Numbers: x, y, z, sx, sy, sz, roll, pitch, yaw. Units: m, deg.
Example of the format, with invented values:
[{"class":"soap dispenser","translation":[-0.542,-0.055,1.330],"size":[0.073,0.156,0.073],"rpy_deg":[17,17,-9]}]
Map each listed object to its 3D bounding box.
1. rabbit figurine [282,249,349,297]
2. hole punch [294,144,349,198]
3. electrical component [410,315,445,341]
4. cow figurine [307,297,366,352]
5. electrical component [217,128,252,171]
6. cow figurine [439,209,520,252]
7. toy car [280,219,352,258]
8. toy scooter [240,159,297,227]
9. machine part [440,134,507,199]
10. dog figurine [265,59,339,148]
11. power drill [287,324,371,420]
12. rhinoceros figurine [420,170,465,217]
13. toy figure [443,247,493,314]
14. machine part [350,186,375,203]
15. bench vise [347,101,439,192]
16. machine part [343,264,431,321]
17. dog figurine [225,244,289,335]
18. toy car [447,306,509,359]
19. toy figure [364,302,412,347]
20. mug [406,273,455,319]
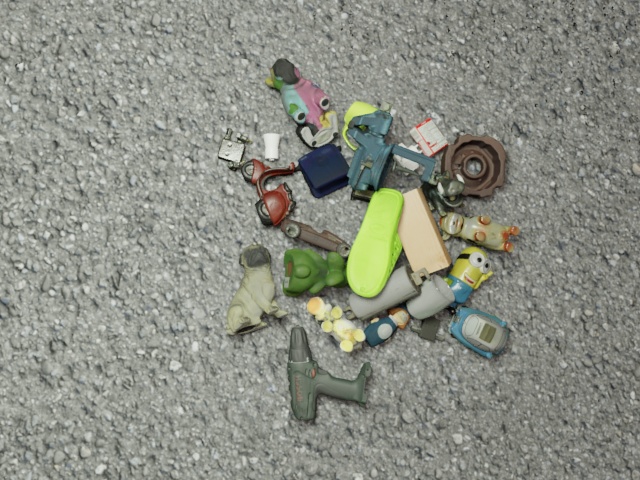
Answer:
[{"class":"rabbit figurine","translation":[0.006,0.074,1.329],"size":[0.170,0.159,0.121],"rpy_deg":[5,75,-20]},{"class":"hole punch","translation":[0.012,-0.181,1.370],"size":[0.142,0.092,0.115],"rpy_deg":[-27,85,-4]},{"class":"electrical component","translation":[0.283,0.225,1.393],"size":[0.094,0.021,0.063],"rpy_deg":[20,83,-3]},{"class":"cow figurine","translation":[0.041,0.208,1.346],"size":[0.068,0.098,0.167],"rpy_deg":[-46,72,-3]},{"class":"electrical component","translation":[-0.219,-0.229,1.373],"size":[0.078,0.045,0.102],"rpy_deg":[22,84,-5]},{"class":"cow figurine","translation":[0.395,-0.027,1.385],"size":[0.195,0.127,0.085],"rpy_deg":[16,84,-18]},{"class":"toy car","translation":[-0.003,-0.004,1.351],"size":[0.202,0.089,0.053],"rpy_deg":[20,88,-2]},{"class":"toy scooter","translation":[-0.112,-0.131,1.362],"size":[0.135,0.075,0.184],"rpy_deg":[-21,83,-8]},{"class":"machine part","translation":[0.404,-0.192,1.421],"size":[0.179,0.056,0.179],"rpy_deg":[0,86,-4]},{"class":"dog figurine","translation":[-0.054,-0.359,1.376],"size":[0.108,0.191,0.219],"rpy_deg":[-33,55,-4]},{"class":"power drill","translation":[0.021,0.331,1.332],"size":[0.207,0.086,0.232],"rpy_deg":[6,86,-8]},{"class":"rhinoceros figurine","translation":[0.311,-0.122,1.341],"size":[0.073,0.190,0.112],"rpy_deg":[-21,100,-4]},{"class":"toy figure","translation":[0.364,0.099,1.382],"size":[0.082,0.089,0.180],"rpy_deg":[32,93,-40]},{"class":"machine part","translation":[0.126,-0.166,1.398],"size":[0.084,0.039,0.138],"rpy_deg":[10,99,4]},{"class":"bench vise","translation":[0.175,-0.203,1.274],"size":[0.241,0.129,0.223],"rpy_deg":[23,98,11]},{"class":"machine part","translation":[0.159,0.131,1.327],"size":[0.243,0.079,0.079],"rpy_deg":[-31,89,23]},{"class":"dog figurine","translation":[-0.182,0.121,1.334],"size":[0.172,0.121,0.190],"rpy_deg":[-23,69,-2]},{"class":"toy car","translation":[0.414,0.232,1.365],"size":[0.162,0.103,0.109],"rpy_deg":[29,83,-4]},{"class":"toy figure","translation":[0.181,0.212,1.369],"size":[0.154,0.058,0.064],"rpy_deg":[-35,128,-9]},{"class":"mug","translation":[0.264,0.139,1.340],"size":[0.080,0.110,0.107],"rpy_deg":[27,120,-37]}]
